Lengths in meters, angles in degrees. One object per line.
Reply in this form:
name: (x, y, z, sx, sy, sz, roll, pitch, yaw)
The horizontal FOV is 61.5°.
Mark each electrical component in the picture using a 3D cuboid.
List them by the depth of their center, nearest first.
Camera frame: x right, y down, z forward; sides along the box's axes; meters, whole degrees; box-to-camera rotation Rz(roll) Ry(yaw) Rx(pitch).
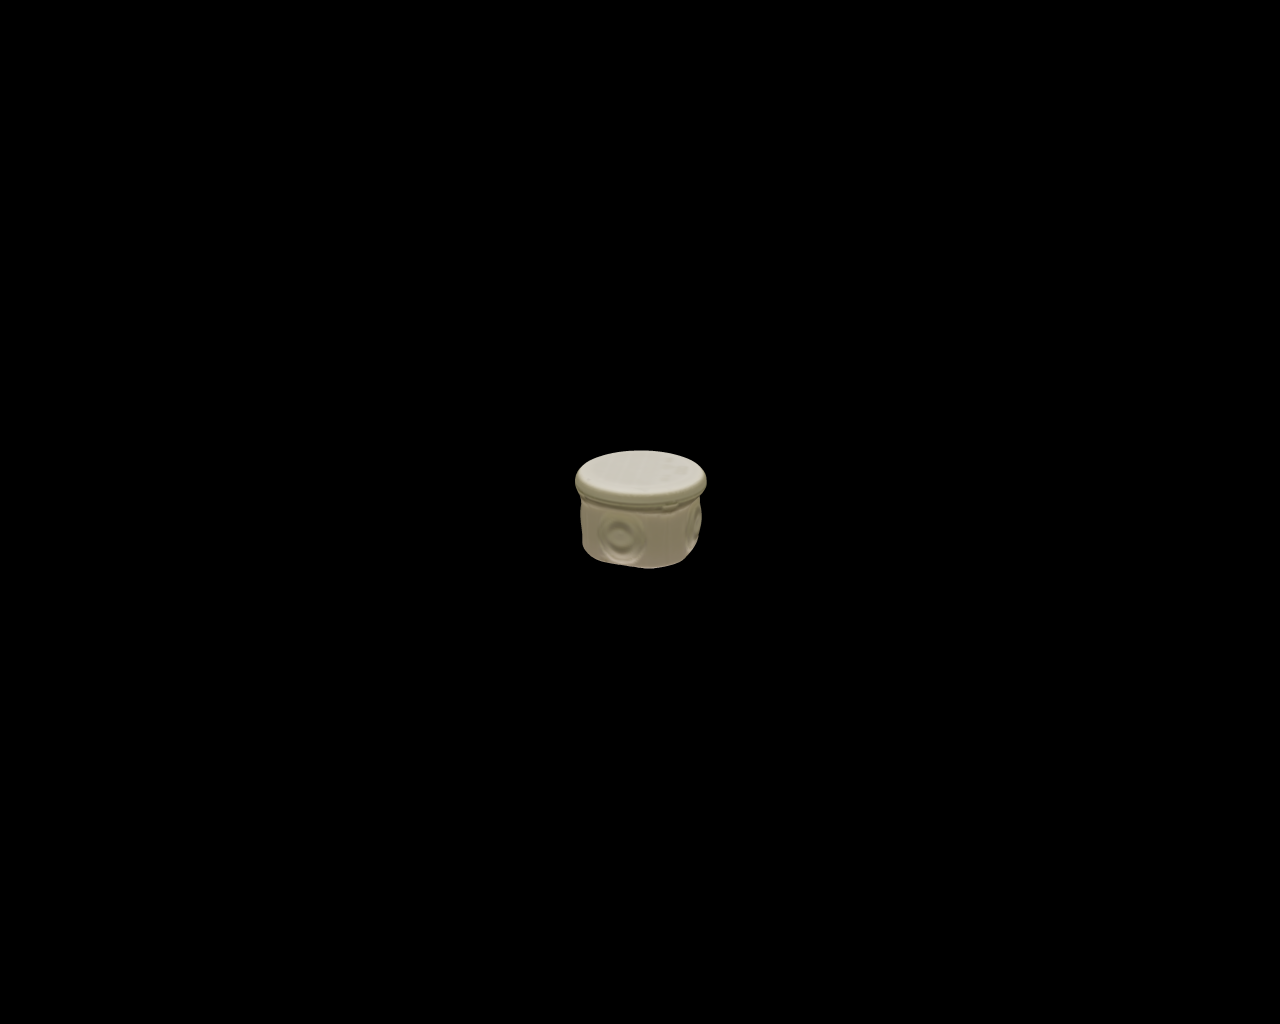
electrical component: (0.001, -0.003, 0.650, 0.080, 0.050, 0.080, 0, 23, 0)
